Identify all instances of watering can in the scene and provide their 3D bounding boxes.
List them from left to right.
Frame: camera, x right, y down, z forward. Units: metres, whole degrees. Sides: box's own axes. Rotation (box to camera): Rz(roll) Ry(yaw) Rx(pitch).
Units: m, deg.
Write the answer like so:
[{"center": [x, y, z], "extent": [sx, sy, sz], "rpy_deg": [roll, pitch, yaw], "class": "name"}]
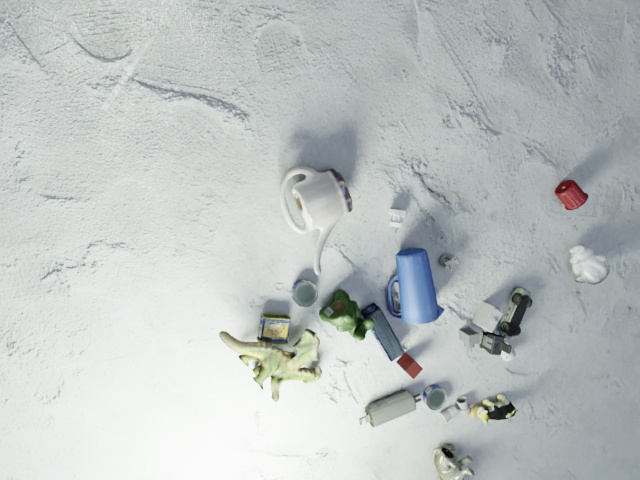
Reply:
[{"center": [0.005, -0.082, 1.629], "extent": [0.225, 0.344, 0.104], "rpy_deg": [-26, 14, -14], "class": "watering can"}]

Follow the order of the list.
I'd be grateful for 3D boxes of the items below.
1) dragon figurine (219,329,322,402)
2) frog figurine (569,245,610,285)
[{"center": [-0.117, 0.354, 1.615], "extent": [0.243, 0.402, 0.124], "rpy_deg": [-34, 38, -5], "class": "dragon figurine"}, {"center": [1.034, 0.087, 1.979], "extent": [0.137, 0.157, 0.125], "rpy_deg": [-23, 28, 7], "class": "frog figurine"}]
